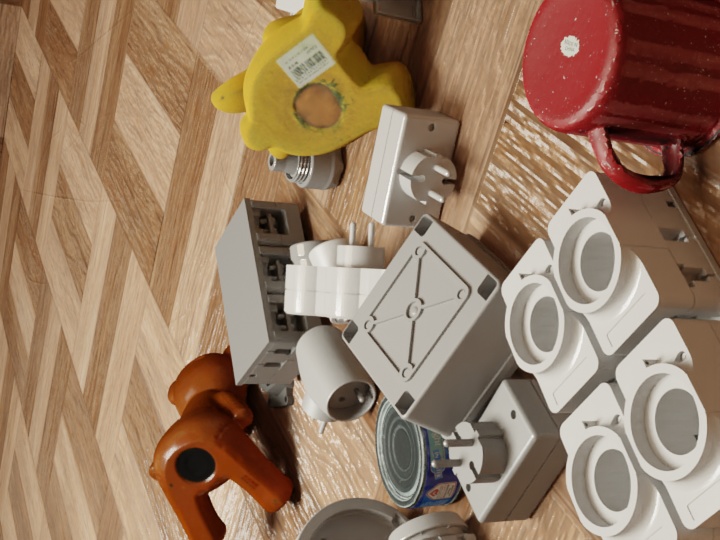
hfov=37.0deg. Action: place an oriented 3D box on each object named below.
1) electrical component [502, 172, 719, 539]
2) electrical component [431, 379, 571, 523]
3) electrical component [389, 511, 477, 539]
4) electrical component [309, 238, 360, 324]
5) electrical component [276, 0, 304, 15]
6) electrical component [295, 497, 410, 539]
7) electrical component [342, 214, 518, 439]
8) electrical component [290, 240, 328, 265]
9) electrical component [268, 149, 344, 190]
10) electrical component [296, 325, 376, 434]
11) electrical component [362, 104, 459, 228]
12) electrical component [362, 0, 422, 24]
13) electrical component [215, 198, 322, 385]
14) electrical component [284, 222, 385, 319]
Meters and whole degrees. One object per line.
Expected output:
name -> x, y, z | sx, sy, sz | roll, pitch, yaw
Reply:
electrical component -> 0.144, 0.051, 0.557 | 0.105, 0.060, 0.186 | -59, 38, 43
electrical component -> 0.080, 0.111, 0.659 | 0.083, 0.076, 0.047 | -66, 34, 35
electrical component -> 0.052, 0.199, 0.724 | 0.078, 0.058, 0.057 | -58, 42, 43
electrical component -> -0.014, 0.012, 0.893 | 0.044, 0.044, 0.065 | -46, 53, 52
electrical component -> -0.044, -0.229, 0.968 | 0.066, 0.047, 0.076 | 37, 119, 58
electrical component -> -0.006, 0.227, 0.785 | 0.060, 0.108, 0.108 | 126, 139, -55
electrical component -> 0.054, 0.036, 0.704 | 0.108, 0.056, 0.108 | -56, 35, 11
electrical component -> -0.039, 0.000, 0.944 | 0.040, 0.040, 0.046 | -21, 74, 61
electrical component -> -0.049, -0.093, 0.947 | 0.043, 0.062, 0.043 | -12, 77, 62
electrical component -> -0.025, 0.100, 0.899 | 0.077, 0.044, 0.079 | 56, 135, 50
electrical component -> 0.045, -0.070, 0.779 | 0.076, 0.047, 0.083 | 38, 121, 58
electrical component -> 0.034, -0.235, 0.824 | 0.064, 0.042, 0.081 | -18, 72, 59
electrical component -> -0.083, 0.021, 1.000 | 0.089, 0.062, 0.150 | -51, 44, 49
electrical component -> 0.000, 0.000, 0.817 | 0.138, 0.052, 0.073 | 3, 90, 41
